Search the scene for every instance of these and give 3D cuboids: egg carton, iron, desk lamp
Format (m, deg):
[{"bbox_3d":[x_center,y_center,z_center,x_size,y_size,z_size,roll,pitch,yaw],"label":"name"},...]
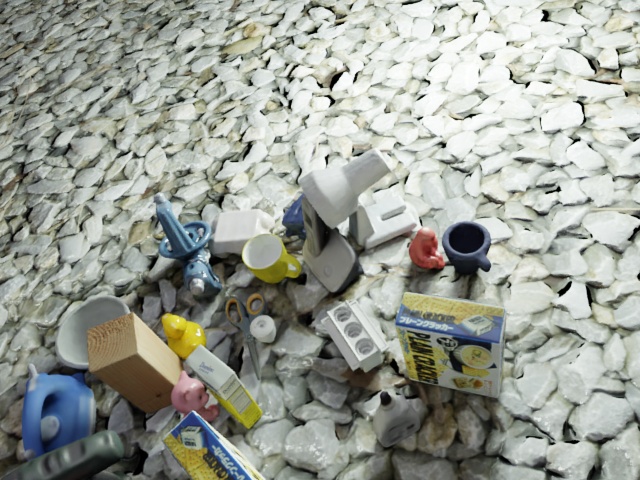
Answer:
[{"bbox_3d":[-0.175,-0.013,1.286,0.150,0.069,0.107,-6,53,12],"label":"egg carton"},{"bbox_3d":[-0.502,0.358,1.056,0.118,0.142,0.258,-19,51,2],"label":"iron"},{"bbox_3d":[0.078,-0.084,1.175,0.203,0.214,0.117,-24,51,-2],"label":"desk lamp"}]

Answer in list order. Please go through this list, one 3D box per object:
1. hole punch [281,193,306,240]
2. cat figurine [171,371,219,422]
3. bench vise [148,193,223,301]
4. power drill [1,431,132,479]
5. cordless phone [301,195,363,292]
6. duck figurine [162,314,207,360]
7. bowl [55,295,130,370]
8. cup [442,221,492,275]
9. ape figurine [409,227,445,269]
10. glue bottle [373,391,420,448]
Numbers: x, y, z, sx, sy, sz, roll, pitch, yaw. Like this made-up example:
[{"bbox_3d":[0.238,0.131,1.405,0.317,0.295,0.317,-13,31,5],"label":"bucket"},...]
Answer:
[{"bbox_3d":[-0.029,-0.059,1.265,0.100,0.091,0.109,21,62,28],"label":"hole punch"},{"bbox_3d":[-0.238,0.308,1.033,0.067,0.118,0.128,1,55,17],"label":"cat figurine"},{"bbox_3d":[-0.274,0.009,1.202,0.121,0.220,0.206,-37,53,-12],"label":"bench vise"},{"bbox_3d":[-0.415,0.411,0.948,0.230,0.209,0.075,-32,52,-9],"label":"power drill"},{"bbox_3d":[0.011,0.004,1.146,0.094,0.185,0.147,-35,53,-11],"label":"cordless phone"},{"bbox_3d":[-0.282,0.188,1.156,0.077,0.086,0.104,-42,54,-16],"label":"duck figurine"},{"bbox_3d":[-0.459,0.204,1.202,0.167,0.075,0.167,-8,52,10],"label":"bowl"},{"bbox_3d":[0.291,0.033,1.102,0.092,0.095,0.117,-29,52,-6],"label":"cup"},{"bbox_3d":[0.213,0.010,1.143,0.076,0.092,0.078,12,58,24],"label":"ape figurine"},{"bbox_3d":[0.116,0.279,0.918,0.078,0.173,0.037,-27,51,-4],"label":"glue bottle"}]
